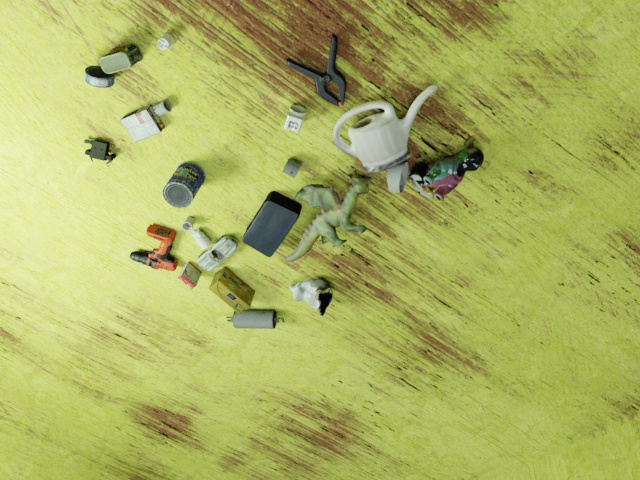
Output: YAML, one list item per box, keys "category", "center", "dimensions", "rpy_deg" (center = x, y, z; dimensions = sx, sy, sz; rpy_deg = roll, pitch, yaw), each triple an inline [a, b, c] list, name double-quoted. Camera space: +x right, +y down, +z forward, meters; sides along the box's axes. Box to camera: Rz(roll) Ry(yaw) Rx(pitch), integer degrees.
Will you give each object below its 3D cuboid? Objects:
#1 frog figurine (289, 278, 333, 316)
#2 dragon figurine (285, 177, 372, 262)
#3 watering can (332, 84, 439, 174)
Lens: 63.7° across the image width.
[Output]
- category: "frog figurine"
  center: [-0.034, 0.204, 1.993]
  dimensions: [0.160, 0.124, 0.134]
  rpy_deg: [17, 146, 42]
- category: "dragon figurine"
  center: [0.005, -0.088, 1.750]
  dimensions: [0.408, 0.124, 0.239]
  rpy_deg: [-27, 113, 10]
- category: "watering can"
  center: [0.214, -0.329, 1.566]
  dimensions: [0.346, 0.106, 0.220]
  rpy_deg: [-16, 122, 18]
